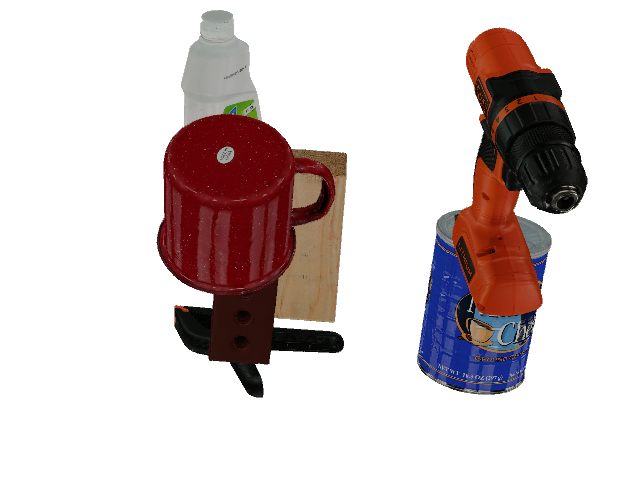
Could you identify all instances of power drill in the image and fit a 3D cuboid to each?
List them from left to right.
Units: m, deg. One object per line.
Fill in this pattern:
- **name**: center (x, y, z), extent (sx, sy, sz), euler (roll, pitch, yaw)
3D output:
- **power drill**: center (0.142, -0.035, 0.776), extent (0.057, 0.188, 0.184), euler (-3, 42, -5)

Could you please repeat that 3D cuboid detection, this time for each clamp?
- **clamp**: center (-0.099, 0.122, 1.261), extent (0.210, 0.036, 0.164), euler (14, 23, 27)

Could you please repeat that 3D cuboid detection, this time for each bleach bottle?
- **bleach bottle**: center (-0.092, -0.105, 1.043), extent (0.068, 0.251, 0.102), euler (18, 39, 22)

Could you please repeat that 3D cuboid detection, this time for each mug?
- **mug**: center (-0.047, -0.027, 0.685), extent (0.117, 0.093, 0.081), euler (-5, -40, -11)

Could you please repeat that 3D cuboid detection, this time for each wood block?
- **wood block**: center (-0.017, -0.007, 1.399), extent (0.090, 0.206, 0.091), euler (4, 24, -1)

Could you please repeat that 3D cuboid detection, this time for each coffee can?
- **coffee can**: center (0.148, 0.054, 0.977), extent (0.103, 0.140, 0.103), euler (5, 23, -2)

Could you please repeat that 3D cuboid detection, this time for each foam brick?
- **foam brick**: center (-0.065, 0.058, 0.895), extent (0.053, 0.078, 0.051), euler (4, 13, -5)
